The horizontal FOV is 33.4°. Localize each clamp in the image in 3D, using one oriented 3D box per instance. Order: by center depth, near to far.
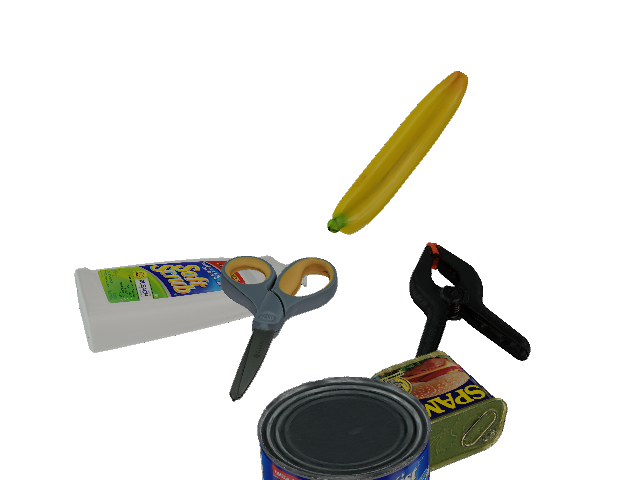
[{"bbox_3d":[0.151,0.071,1.132,0.120,0.171,0.039,3,-43,-9],"label":"clamp"}]

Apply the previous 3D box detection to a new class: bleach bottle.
[{"bbox_3d":[-0.141,0.057,1.194,0.250,0.068,0.103,-11,36,-15],"label":"bleach bottle"}]

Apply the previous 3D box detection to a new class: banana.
[{"bbox_3d":[0.071,-0.072,0.984,0.037,0.197,0.070,40,-14,-5],"label":"banana"}]

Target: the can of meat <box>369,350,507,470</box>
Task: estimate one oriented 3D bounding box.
[{"bbox_3d":[0.097,0.148,0.939,0.101,0.057,0.084,-14,36,-28],"label":"can of meat"}]

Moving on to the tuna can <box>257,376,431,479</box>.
[{"bbox_3d":[0.012,0.105,0.531,0.086,0.034,0.086,-2,25,1],"label":"tuna can"}]

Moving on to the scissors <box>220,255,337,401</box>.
[{"bbox_3d":[-0.052,0.052,0.745,0.096,0.016,0.201,13,25,21],"label":"scissors"}]
